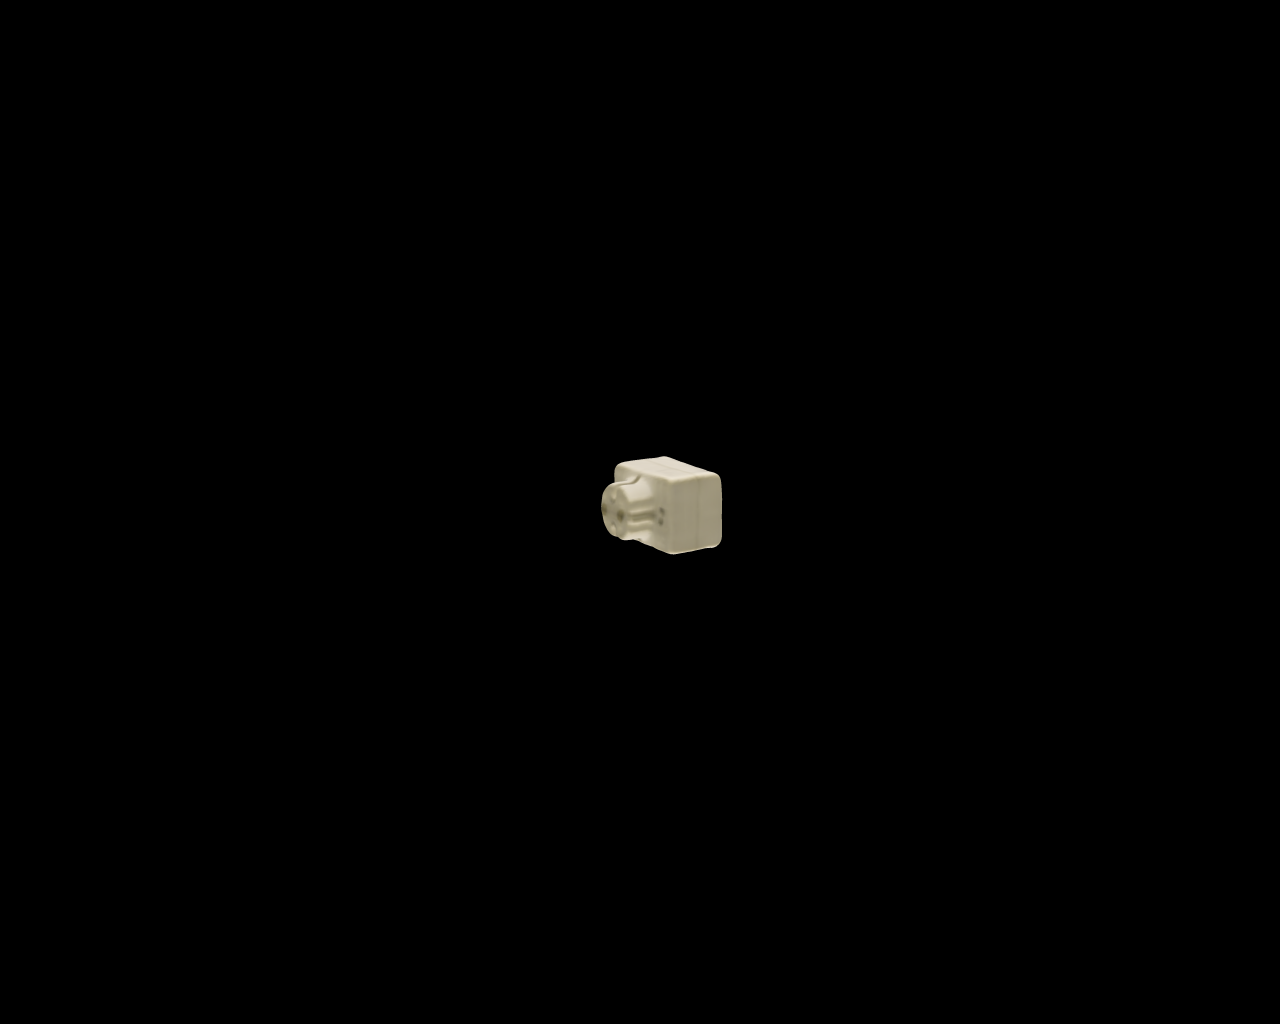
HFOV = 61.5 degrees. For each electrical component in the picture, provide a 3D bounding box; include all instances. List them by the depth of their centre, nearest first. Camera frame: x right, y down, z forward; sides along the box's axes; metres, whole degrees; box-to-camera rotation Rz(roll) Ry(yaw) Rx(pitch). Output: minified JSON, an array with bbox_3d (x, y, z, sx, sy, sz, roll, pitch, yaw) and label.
[{"bbox_3d":[0.001,-0.003,0.650,0.077,0.047,0.066,-8,16,-31],"label":"electrical component"}]
